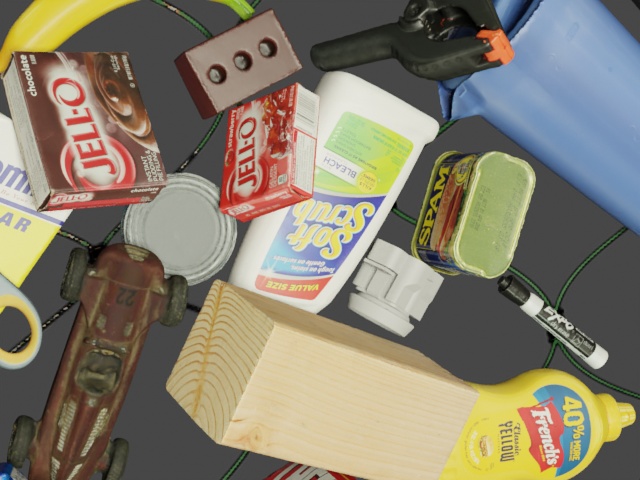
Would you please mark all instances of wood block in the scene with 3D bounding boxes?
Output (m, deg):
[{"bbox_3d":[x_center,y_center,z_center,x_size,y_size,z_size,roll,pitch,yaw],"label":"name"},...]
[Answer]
[{"bbox_3d":[0.005,0.111,0.784,0.205,0.090,0.091,22,95,-37],"label":"wood block"}]

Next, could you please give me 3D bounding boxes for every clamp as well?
[{"bbox_3d":[0.068,-0.156,0.805,0.120,0.172,0.039,-52,132,2],"label":"clamp"}]

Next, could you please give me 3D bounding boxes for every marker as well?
[{"bbox_3d":[0.199,0.069,0.915,0.121,0.020,0.020,38,82,-14],"label":"marker"}]

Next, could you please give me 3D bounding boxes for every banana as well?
[{"bbox_3d":[-0.148,-0.177,0.790,0.197,0.037,0.069,-17,87,-13],"label":"banana"}]

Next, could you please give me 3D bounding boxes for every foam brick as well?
[{"bbox_3d":[-0.063,-0.134,0.812,0.078,0.051,0.053,-31,100,-13],"label":"foam brick"}]

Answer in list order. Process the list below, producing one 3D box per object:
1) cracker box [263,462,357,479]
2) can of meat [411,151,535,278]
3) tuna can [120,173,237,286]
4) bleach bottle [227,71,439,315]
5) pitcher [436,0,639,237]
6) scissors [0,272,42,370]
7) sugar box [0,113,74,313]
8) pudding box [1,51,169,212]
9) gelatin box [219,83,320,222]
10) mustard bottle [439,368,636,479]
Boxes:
[{"bbox_3d":[-0.053,0.249,0.774,0.213,0.164,0.072,-32,103,-13],"label":"cracker box"},{"bbox_3d":[0.122,-0.021,0.855,0.057,0.084,0.102,17,88,-16],"label":"can of meat"},{"bbox_3d":[-0.108,-0.008,0.814,0.086,0.034,0.086,-1,93,-17],"label":"tuna can"},{"bbox_3d":[-0.005,0.001,0.831,0.102,0.068,0.251,26,88,-20],"label":"bleach bottle"},{"bbox_3d":[0.227,-0.115,0.860,0.242,0.149,0.145,37,43,-18],"label":"pitcher"},{"bbox_3d":[-0.227,0.005,0.742,0.096,0.016,0.202,15,88,-21],"label":"scissors"},{"bbox_3d":[-0.250,0.001,0.767,0.093,0.048,0.176,35,84,-15],"label":"sugar box"},{"bbox_3d":[-0.168,-0.078,0.759,0.089,0.039,0.113,-7,68,-38],"label":"pudding box"},{"bbox_3d":[-0.038,-0.065,0.796,0.030,0.073,0.089,26,59,-42],"label":"gelatin box"},{"bbox_3d":[0.176,0.158,0.892,0.191,0.058,0.096,-5,96,-17],"label":"mustard bottle"}]
